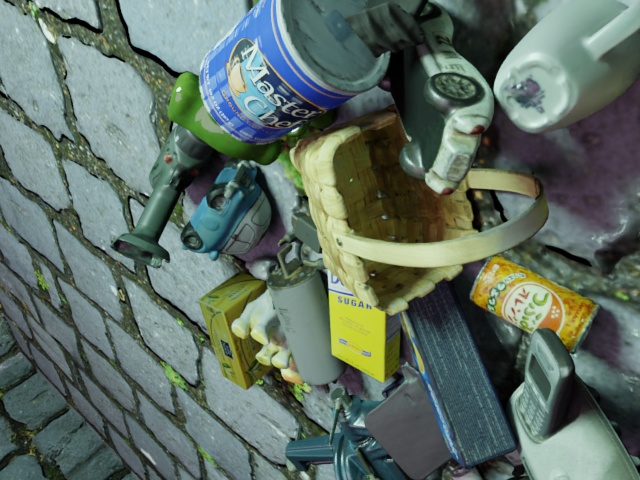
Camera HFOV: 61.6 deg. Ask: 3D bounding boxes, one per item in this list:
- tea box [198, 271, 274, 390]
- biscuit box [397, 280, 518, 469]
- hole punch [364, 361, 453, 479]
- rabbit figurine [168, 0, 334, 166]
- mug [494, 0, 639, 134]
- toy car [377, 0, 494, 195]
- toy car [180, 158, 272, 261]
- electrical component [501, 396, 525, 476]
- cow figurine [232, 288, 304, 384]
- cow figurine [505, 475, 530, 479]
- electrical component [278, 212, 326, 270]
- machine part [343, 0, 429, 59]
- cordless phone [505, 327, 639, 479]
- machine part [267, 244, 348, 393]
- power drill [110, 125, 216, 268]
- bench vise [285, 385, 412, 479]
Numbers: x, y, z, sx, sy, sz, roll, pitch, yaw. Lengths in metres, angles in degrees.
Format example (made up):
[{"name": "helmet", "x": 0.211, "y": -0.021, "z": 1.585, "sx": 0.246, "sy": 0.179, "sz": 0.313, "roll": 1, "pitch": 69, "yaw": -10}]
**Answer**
[{"name": "tea box", "x": -0.128, "y": 0.151, "z": 0.897, "sx": 0.068, "sy": 0.098, "sz": 0.169, "roll": 16, "pitch": 130, "yaw": 39}, {"name": "biscuit box", "x": 0.138, "y": 0.133, "z": 0.576, "sx": 0.059, "sy": 0.063, "sz": 0.202, "roll": 85, "pitch": 165, "yaw": -81}, {"name": "hole punch", "x": 0.138, "y": 0.228, "z": 0.705, "sx": 0.116, "sy": 0.092, "sz": 0.142, "roll": -45, "pitch": 79, "yaw": 22}, {"name": "rabbit figurine", "x": -0.064, "y": -0.169, "z": 0.577, "sx": 0.159, "sy": 0.121, "sz": 0.170, "roll": 43, "pitch": 126, "yaw": 7}, {"name": "mug", "x": 0.176, "y": -0.119, "z": 0.367, "sx": 0.080, "sy": 0.107, "sz": 0.109, "roll": 56, "pitch": 144, "yaw": -5}, {"name": "toy car", "x": 0.085, "y": -0.121, "z": 0.421, "sx": 0.073, "sy": 0.056, "sz": 0.202, "roll": 105, "pitch": 162, "yaw": -47}, {"name": "toy car", "x": -0.121, "y": -0.035, "z": 0.759, "sx": 0.103, "sy": 0.109, "sz": 0.161, "roll": 33, "pitch": 132, "yaw": -14}, {"name": "electrical component", "x": 0.216, "y": 0.211, "z": 0.625, "sx": 0.119, "sy": 0.048, "sz": 0.074, "roll": 46, "pitch": 141, "yaw": 11}, {"name": "cow figurine", "x": -0.057, "y": 0.152, "z": 0.843, "sx": 0.068, "sy": 0.098, "sz": 0.167, "roll": 5, "pitch": 140, "yaw": 37}, {"name": "cow figurine", "x": 0.245, "y": 0.366, "z": 0.655, "sx": 0.127, "sy": 0.085, "sz": 0.194, "roll": -2, "pitch": 123, "yaw": 12}, {"name": "electrical component", "x": 0.000, "y": -0.001, "z": 0.649, "sx": 0.102, "sy": 0.078, "sz": 0.045, "roll": 33, "pitch": 119, "yaw": 39}, {"name": "machine part", "x": 0.073, "y": -0.196, "z": 0.398, "sx": 0.084, "sy": 0.139, "sz": 0.039, "roll": 15, "pitch": 155, "yaw": 36}, {"name": "cordless phone", "x": 0.226, "y": 0.167, "z": 0.472, "sx": 0.184, "sy": 0.089, "sz": 0.147, "roll": 67, "pitch": -175, "yaw": -47}, {"name": "machine part", "x": -0.017, "y": 0.120, "z": 0.772, "sx": 0.079, "sy": 0.079, "sz": 0.243, "roll": 7, "pitch": 123, "yaw": 43}, {"name": "power drill", "x": -0.208, "y": -0.072, "z": 0.739, "sx": 0.086, "sy": 0.207, "sz": 0.232, "roll": 22, "pitch": 159, "yaw": -24}, {"name": "bench vise", "x": 0.032, "y": 0.323, "z": 0.828, "sx": 0.241, "sy": 0.129, "sz": 0.223, "roll": -19, "pitch": 124, "yaw": 33}]
